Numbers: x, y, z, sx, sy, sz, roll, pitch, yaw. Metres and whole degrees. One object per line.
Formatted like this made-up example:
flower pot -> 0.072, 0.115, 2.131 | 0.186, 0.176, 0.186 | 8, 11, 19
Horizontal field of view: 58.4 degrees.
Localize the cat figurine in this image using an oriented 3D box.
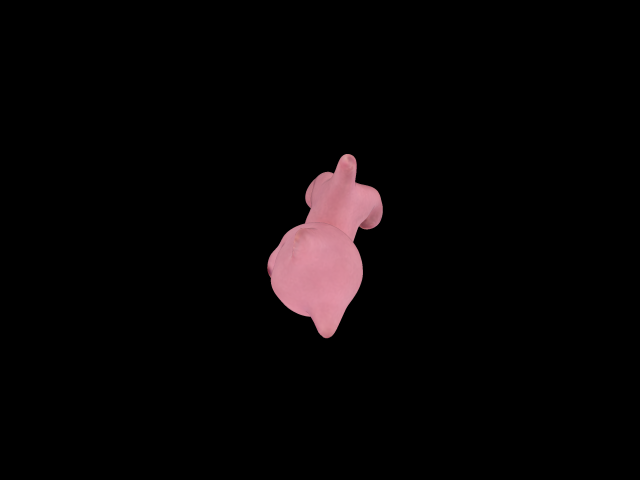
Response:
cat figurine -> 0.004, 0.001, 0.400 | 0.067, 0.118, 0.128 | 18, 79, 4
